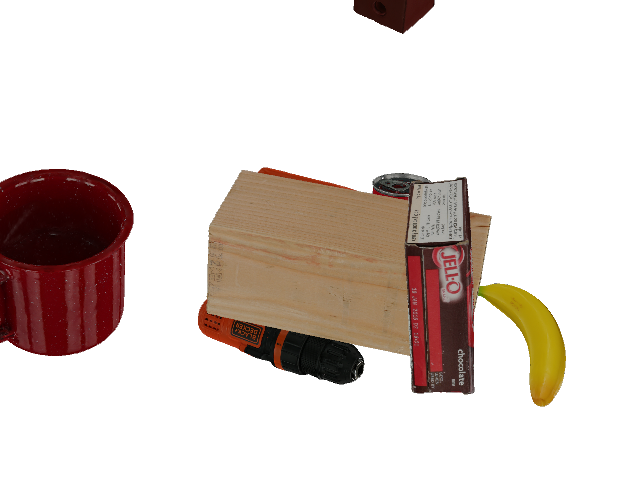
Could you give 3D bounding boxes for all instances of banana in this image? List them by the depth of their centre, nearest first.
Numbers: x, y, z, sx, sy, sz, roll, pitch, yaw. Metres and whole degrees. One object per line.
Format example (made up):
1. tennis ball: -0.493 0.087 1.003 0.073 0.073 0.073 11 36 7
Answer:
1. banana: 0.220 0.101 1.135 0.069 0.037 0.198 -27 36 0

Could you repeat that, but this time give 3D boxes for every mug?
1. mug: -0.168 0.022 0.645 0.093 0.081 0.117 28 45 21

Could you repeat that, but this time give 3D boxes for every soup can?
1. soup can: 0.092 -0.019 1.228 0.068 0.102 0.068 0 24 0

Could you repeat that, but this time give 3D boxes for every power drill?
1. power drill: -0.021 0.033 1.038 0.185 0.187 0.057 17 1 26

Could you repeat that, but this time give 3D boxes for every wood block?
1. wood block: 0.022 0.020 0.844 0.206 0.090 0.090 11 35 8

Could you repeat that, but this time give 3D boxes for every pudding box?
1. pudding box: 0.069 0.022 0.612 0.039 0.090 0.113 -2 21 6

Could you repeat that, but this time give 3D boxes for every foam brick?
1. foam brick: 0.063 -0.221 0.879 0.053 0.078 0.051 29 56 21
